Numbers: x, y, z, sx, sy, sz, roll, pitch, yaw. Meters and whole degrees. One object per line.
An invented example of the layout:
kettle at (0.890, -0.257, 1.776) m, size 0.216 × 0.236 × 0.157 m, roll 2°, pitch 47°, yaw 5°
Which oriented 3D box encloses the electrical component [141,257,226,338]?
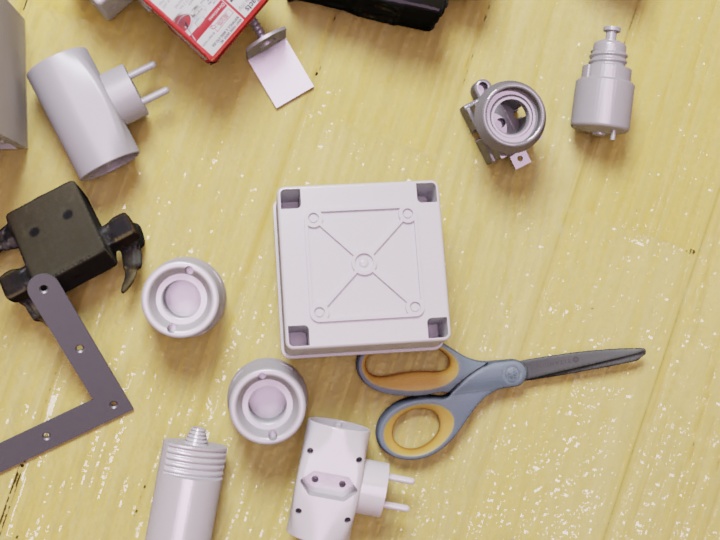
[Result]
electrical component at (-0.117, 0.019, 0.712) m, size 0.055 × 0.047 × 0.055 m, roll 0°, pitch 90°, yaw -5°

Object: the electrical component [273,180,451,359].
electrical component at (0.000, 0.000, 0.709) m, size 0.109 × 0.056 × 0.108 m, roll -3°, pitch 80°, yaw -6°

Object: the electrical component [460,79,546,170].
electrical component at (0.098, -0.101, 0.726) m, size 0.048 × 0.055 × 0.066 m, roll -27°, pitch 93°, yaw -4°

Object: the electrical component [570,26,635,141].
electrical component at (0.169, -0.128, 0.739) m, size 0.040 × 0.040 × 0.078 m, roll 7°, pitch 90°, yaw -5°

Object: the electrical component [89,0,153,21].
electrical component at (-0.138, -0.196, 0.709) m, size 0.083 × 0.047 × 0.075 m, roll -43°, pitch 94°, yaw -3°

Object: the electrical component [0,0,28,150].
electrical component at (-0.248, -0.124, 0.649) m, size 0.062 × 0.150 × 0.089 m, roll -1°, pitch 90°, yaw -6°

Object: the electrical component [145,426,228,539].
electrical component at (-0.115, 0.145, 0.715) m, size 0.043 × 0.043 × 0.081 m, roll 10°, pitch 89°, yaw -5°

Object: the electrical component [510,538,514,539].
electrical component at (0.117, 0.222, 0.737) m, size 0.064 × 0.042 × 0.081 m, roll 35°, pitch 87°, yaw -3°

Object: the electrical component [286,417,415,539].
electrical component at (-0.003, 0.144, 0.724) m, size 0.079 × 0.043 × 0.077 m, roll 11°, pitch 89°, yaw -2°

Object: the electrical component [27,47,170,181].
electrical component at (-0.166, -0.110, 0.709) m, size 0.079 × 0.044 × 0.077 m, roll -27°, pitch 92°, yaw -4°

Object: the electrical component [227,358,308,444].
electrical component at (-0.062, 0.088, 0.717) m, size 0.055 × 0.047 × 0.055 m, roll 0°, pitch 90°, yaw -5°
